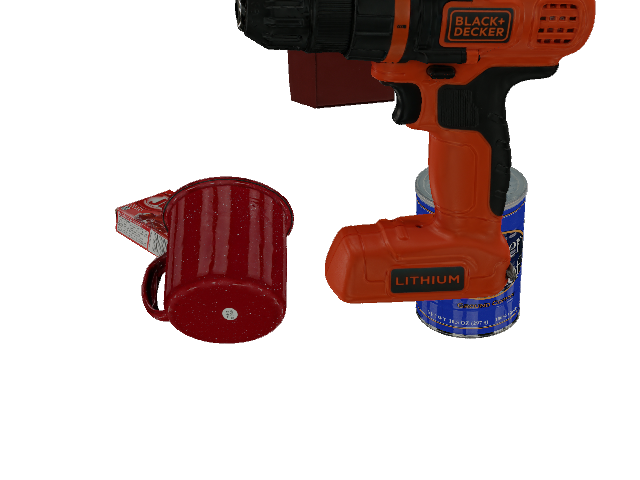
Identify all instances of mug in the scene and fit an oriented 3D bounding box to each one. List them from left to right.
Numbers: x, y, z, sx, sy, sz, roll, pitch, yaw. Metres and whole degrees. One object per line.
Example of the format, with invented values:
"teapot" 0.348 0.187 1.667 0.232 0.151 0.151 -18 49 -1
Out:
"mug" -0.074 0.020 0.729 0.117 0.081 0.093 -19 -39 22

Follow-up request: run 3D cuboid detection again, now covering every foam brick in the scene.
"foam brick" 0.018 -0.143 0.904 0.078 0.051 0.053 -9 20 -25

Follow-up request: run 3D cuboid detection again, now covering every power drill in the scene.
"power drill" 0.045 -0.057 0.571 0.184 0.188 0.057 -1 31 -8

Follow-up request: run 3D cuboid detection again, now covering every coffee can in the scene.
"coffee can" 0.141 0.007 1.014 0.103 0.140 0.103 -2 30 1

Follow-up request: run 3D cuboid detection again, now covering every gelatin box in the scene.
"gelatin box" -0.147 -0.015 1.056 0.089 0.030 0.073 29 34 31
